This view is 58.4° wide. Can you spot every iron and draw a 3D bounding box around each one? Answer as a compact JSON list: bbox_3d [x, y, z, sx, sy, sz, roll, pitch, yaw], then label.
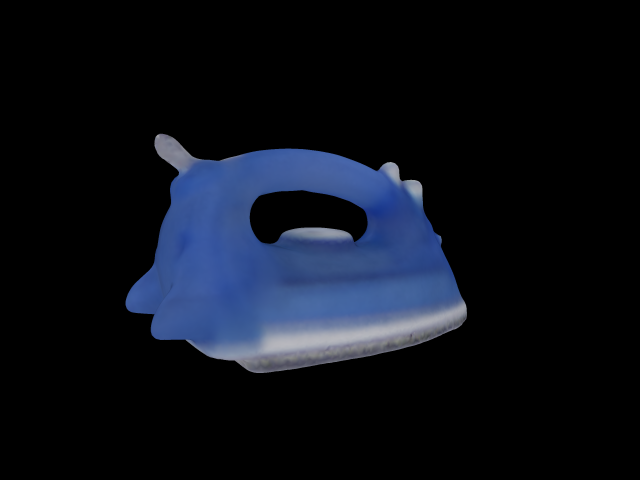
[{"bbox_3d":[0.004,0.001,0.400,0.259,0.141,0.118,-4,7,-29],"label":"iron"}]
